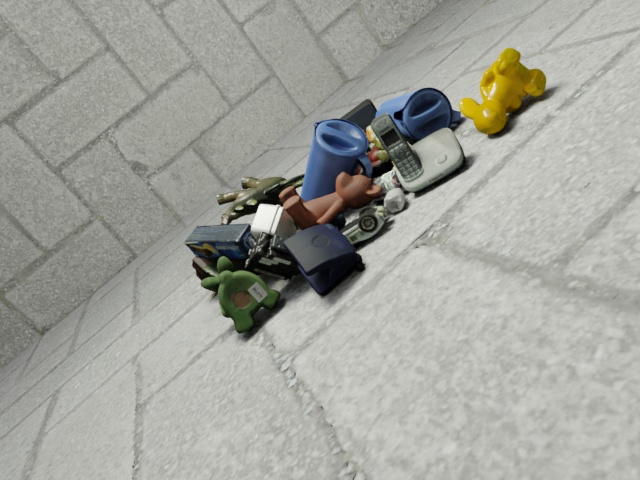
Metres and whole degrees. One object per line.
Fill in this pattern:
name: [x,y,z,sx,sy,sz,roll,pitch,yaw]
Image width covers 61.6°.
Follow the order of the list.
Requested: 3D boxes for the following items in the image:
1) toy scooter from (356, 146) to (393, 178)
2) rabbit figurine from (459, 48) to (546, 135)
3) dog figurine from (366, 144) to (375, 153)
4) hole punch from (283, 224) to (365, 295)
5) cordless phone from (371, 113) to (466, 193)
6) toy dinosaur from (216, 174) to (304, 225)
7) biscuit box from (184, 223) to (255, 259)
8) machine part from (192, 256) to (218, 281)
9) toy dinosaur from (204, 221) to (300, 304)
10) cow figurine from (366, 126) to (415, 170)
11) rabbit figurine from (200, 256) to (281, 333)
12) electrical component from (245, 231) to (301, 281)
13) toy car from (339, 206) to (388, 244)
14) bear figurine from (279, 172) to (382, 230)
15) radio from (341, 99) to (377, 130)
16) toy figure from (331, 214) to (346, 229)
toy scooter: [0.133,-0.177,1.376,0.184,0.075,0.135,-36,20,16]
rabbit figurine: [0.374,-0.301,1.159,0.162,0.122,0.173,-10,52,61]
dog figurine: [0.078,-0.214,1.563,0.190,0.121,0.172,-45,10,27]
hole punch: [0.003,0.026,1.047,0.116,0.092,0.142,-41,45,-1]
cordless phone: [0.205,-0.205,1.129,0.147,0.184,0.089,-30,15,25]
toy dinosaur: [-0.135,-0.130,1.512,0.199,0.104,0.471,-3,22,25]
biscuit box: [-0.236,0.004,1.300,0.203,0.059,0.063,-1,45,40]
machine part: [-0.269,0.049,1.484,0.179,0.056,0.179,-38,-28,-25]
toy dinosaur: [-0.128,0.032,1.323,0.405,0.131,0.192,-25,35,24]
cow figurine: [0.184,-0.231,1.301,0.098,0.068,0.167,-28,60,-8]
rabbit figurine: [-0.185,0.122,1.187,0.121,0.159,0.170,-52,5,-10]
electrical component: [-0.090,0.035,1.156,0.134,0.115,0.058,137,147,-60]
toy car: [0.059,-0.008,1.143,0.202,0.056,0.073,-33,12,14]
bear figurine: [0.026,-0.096,1.178,0.196,0.131,0.120,-37,24,7]
radio: [0.098,-0.323,1.697,0.230,0.131,0.073,-33,19,18]
toy figure: [-0.002,-0.003,1.246,0.154,0.058,0.064,-48,-6,-20]
